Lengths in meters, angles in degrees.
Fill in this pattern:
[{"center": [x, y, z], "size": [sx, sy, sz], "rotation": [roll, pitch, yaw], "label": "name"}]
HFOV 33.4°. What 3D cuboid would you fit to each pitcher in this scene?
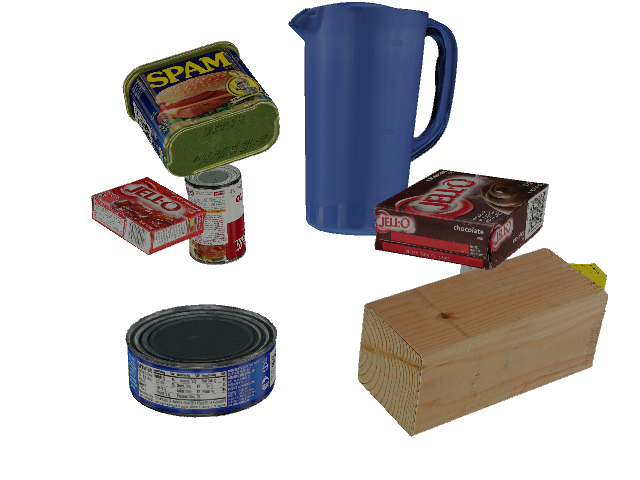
[{"center": [0.053, -0.132, 1.151], "size": [0.149, 0.243, 0.144], "rotation": [7, 11, 26], "label": "pitcher"}]

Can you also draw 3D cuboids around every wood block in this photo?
[{"center": [0.146, 0.087, 0.966], "size": [0.205, 0.090, 0.091], "rotation": [-15, 36, -26], "label": "wood block"}]

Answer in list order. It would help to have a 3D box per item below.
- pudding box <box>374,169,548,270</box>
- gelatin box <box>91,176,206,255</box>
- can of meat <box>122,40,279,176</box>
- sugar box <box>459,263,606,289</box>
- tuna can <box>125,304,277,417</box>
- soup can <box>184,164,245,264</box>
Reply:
[{"center": [0.103, -0.017, 0.769], "size": [0.090, 0.039, 0.113], "rotation": [11, 20, 29], "label": "pudding box"}, {"center": [-0.169, -0.026, 1.048], "size": [0.089, 0.030, 0.073], "rotation": [30, 35, 31], "label": "gelatin box"}, {"center": [-0.093, -0.103, 0.844], "size": [0.102, 0.057, 0.084], "rotation": [-21, 51, -18], "label": "can of meat"}, {"center": [0.259, 0.074, 1.326], "size": [0.176, 0.093, 0.048], "rotation": [1, 19, -11], "label": "sugar box"}, {"center": [-0.068, 0.068, 0.612], "size": [0.086, 0.034, 0.086], "rotation": [1, 18, 0], "label": "tuna can"}, {"center": [-0.124, -0.032, 1.256], "size": [0.068, 0.102, 0.068], "rotation": [-1, 28, 0], "label": "soup can"}]
